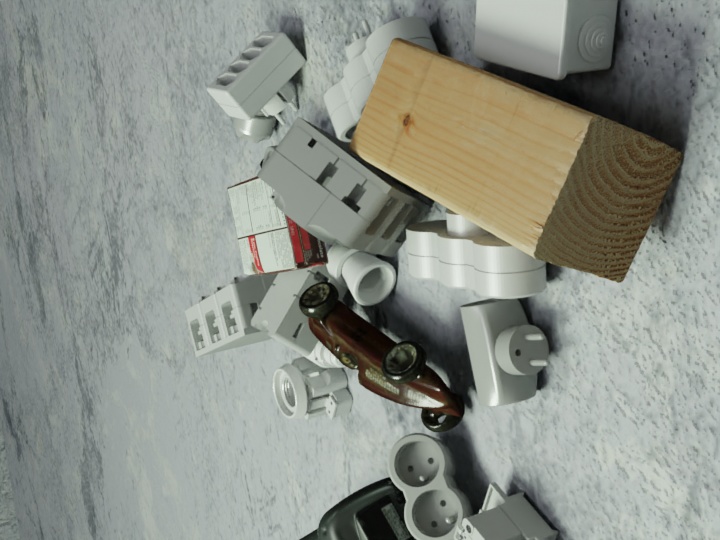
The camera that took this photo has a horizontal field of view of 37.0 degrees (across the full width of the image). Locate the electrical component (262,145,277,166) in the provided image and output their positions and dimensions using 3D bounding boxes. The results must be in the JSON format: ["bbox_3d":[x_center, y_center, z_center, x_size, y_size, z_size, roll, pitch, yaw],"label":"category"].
[{"bbox_3d":[-0.046,-0.076,1.010,0.095,0.059,0.053,55,143,35],"label":"electrical component"}]

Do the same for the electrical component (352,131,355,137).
[{"bbox_3d":[0.024,-0.109,0.874,0.043,0.062,0.043,28,124,53],"label":"electrical component"}]

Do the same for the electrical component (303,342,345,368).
[{"bbox_3d":[-0.030,0.077,1.058,0.078,0.040,0.040,25,121,55],"label":"electrical component"}]

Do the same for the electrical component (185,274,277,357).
[{"bbox_3d":[-0.118,0.043,1.148,0.150,0.089,0.061,-25,78,60],"label":"electrical component"}]

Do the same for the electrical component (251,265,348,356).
[{"bbox_3d":[-0.053,0.031,1.035,0.050,0.056,0.089,22,81,55],"label":"electrical component"}]

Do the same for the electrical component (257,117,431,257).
[{"bbox_3d":[-0.011,-0.057,0.839,0.089,0.150,0.061,38,97,13],"label":"electrical component"}]

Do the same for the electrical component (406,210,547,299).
[{"bbox_3d":[0.084,-0.027,0.811,0.138,0.052,0.073,16,114,57],"label":"electrical component"}]

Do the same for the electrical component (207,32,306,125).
[{"bbox_3d":[-0.089,-0.175,1.044,0.075,0.083,0.047,49,165,-32],"label":"electrical component"}]

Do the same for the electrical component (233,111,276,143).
[{"bbox_3d":[-0.105,-0.164,1.096,0.043,0.043,0.062,53,141,36],"label":"electrical component"}]

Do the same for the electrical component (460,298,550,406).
[{"bbox_3d":[0.114,0.059,0.800,0.079,0.044,0.077,-9,93,60],"label":"electrical component"}]

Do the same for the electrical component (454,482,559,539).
[{"bbox_3d":[0.112,0.211,0.839,0.081,0.064,0.042,48,138,42],"label":"electrical component"}]

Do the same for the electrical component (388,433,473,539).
[{"bbox_3d":[0.072,0.209,0.920,0.074,0.052,0.138,40,-152,-69],"label":"electrical component"}]

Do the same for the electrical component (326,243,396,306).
[{"bbox_3d":[0.000,0.000,0.974,0.055,0.045,0.045,44,136,45],"label":"electrical component"}]

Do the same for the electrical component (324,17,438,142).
[{"bbox_3d":[0.011,-0.169,0.885,0.138,0.052,0.073,-41,65,57],"label":"electrical component"}]

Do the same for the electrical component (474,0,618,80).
[{"bbox_3d":[0.121,-0.176,0.696,0.100,0.048,0.099,31,126,52],"label":"electrical component"}]

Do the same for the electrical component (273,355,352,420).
[{"bbox_3d":[-0.052,0.119,1.095,0.078,0.057,0.058,52,142,38],"label":"electrical component"}]
